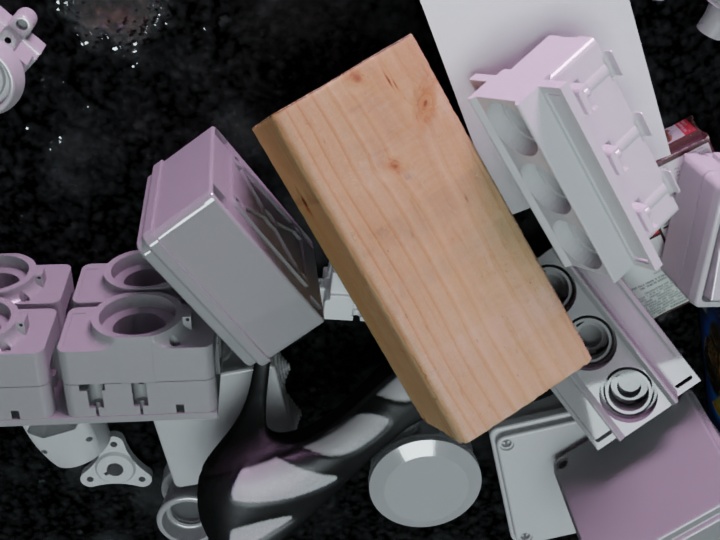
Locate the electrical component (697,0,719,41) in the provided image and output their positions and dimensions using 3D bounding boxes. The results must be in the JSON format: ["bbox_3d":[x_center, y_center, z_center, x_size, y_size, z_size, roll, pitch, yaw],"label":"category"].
[{"bbox_3d":[0.219,-0.164,0.622,0.048,0.048,0.062,17,124,-14],"label":"electrical component"}]

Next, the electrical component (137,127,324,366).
[{"bbox_3d":[-0.076,-0.016,0.647,0.056,0.108,0.108,-34,117,11],"label":"electrical component"}]

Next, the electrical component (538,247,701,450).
[{"bbox_3d":[0.150,0.042,0.698,0.079,0.063,0.121,-38,86,16],"label":"electrical component"}]

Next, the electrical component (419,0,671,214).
[{"bbox_3d":[0.097,-0.138,0.617,0.105,0.060,0.186,-21,119,7],"label":"electrical component"}]

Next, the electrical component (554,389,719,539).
[{"bbox_3d":[0.193,0.148,0.694,0.109,0.108,0.056,-34,119,14],"label":"electrical component"}]

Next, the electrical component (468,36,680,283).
[{"bbox_3d":[0.120,-0.062,0.585,0.063,0.079,0.121,-42,118,-14],"label":"electrical component"}]

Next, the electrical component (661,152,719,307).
[{"bbox_3d":[0.228,-0.029,0.646,0.062,0.061,0.096,-1,117,-10],"label":"electrical component"}]

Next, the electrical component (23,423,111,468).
[{"bbox_3d":[-0.188,0.087,0.734,0.079,0.043,0.077,-16,120,5],"label":"electrical component"}]

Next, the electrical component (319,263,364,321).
[{"bbox_3d":[0.000,0.000,0.698,0.066,0.048,0.055,4,127,-7],"label":"electrical component"}]

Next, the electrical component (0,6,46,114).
[{"bbox_3d":[-0.211,-0.116,0.609,0.066,0.055,0.048,-41,115,18],"label":"electrical component"}]

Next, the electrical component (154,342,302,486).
[{"bbox_3d":[-0.093,0.094,0.742,0.100,0.048,0.099,-10,120,1],"label":"electrical component"}]

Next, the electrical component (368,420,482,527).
[{"bbox_3d":[0.045,0.142,0.779,0.080,0.051,0.080,-2,120,-3],"label":"electrical component"}]

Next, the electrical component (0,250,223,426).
[{"bbox_3d":[-0.182,0.040,0.671,0.186,0.105,0.060,-2,120,-4],"label":"electrical component"}]

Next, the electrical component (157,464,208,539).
[{"bbox_3d":[-0.122,0.162,0.775,0.045,0.055,0.045,-2,120,-3],"label":"electrical component"}]

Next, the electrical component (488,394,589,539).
[{"bbox_3d":[0.151,0.133,0.779,0.109,0.056,0.108,-13,120,3],"label":"electrical component"}]
